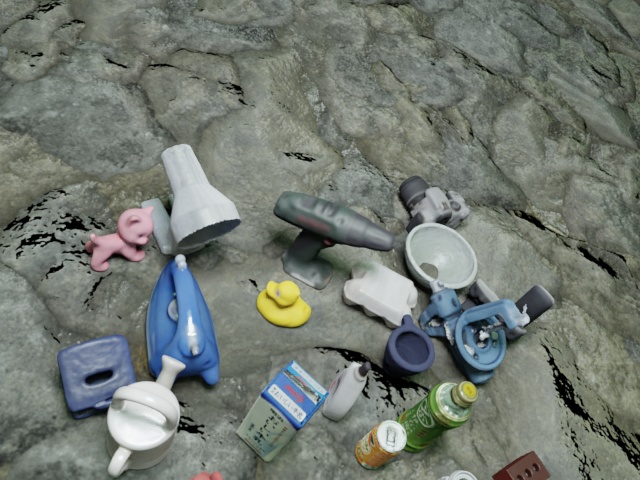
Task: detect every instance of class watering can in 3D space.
[{"bbox_3d":[-0.253,0.250,0.828,0.101,0.194,0.173,8,54,-16],"label":"watering can"}]

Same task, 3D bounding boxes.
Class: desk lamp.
[{"bbox_3d":[-0.242,-0.056,1.038,0.118,0.213,0.203,-20,65,-31],"label":"desk lamp"}]

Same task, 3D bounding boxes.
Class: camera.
[{"bbox_3d":[0.257,-0.089,1.327,0.143,0.100,0.136,-14,62,-29],"label":"camera"}]

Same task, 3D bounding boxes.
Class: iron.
[{"bbox_3d":[-0.232,0.113,0.967,0.119,0.141,0.258,-3,58,-23],"label":"iron"}]

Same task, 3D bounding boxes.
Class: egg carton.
[{"bbox_3d":[0.122,0.109,1.154,0.150,0.069,0.107,28,51,0],"label":"egg carton"}]

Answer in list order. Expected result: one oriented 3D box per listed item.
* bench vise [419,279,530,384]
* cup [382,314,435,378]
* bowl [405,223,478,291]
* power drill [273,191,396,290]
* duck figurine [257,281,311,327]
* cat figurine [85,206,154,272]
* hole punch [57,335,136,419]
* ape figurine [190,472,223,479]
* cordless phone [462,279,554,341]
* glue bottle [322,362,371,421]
[{"bbox_3d":[0.285,0.156,1.087,0.207,0.219,0.122,39,52,9],"label":"bench vise"},{"bbox_3d":[0.155,0.208,1.080,0.092,0.095,0.117,8,54,-15],"label":"cup"},{"bbox_3d":[0.250,0.049,1.242,0.168,0.074,0.167,10,53,-14],"label":"bowl"},{"bbox_3d":[0.010,0.004,1.096,0.229,0.208,0.076,28,51,-1],"label":"power drill"},{"bbox_3d":[-0.061,0.112,1.070,0.104,0.086,0.077,26,51,-2],"label":"duck figurine"},{"bbox_3d":[-0.352,-0.012,1.025,0.128,0.117,0.067,-19,65,-31],"label":"cat figurine"},{"bbox_3d":[-0.341,0.211,0.888,0.109,0.091,0.101,-14,62,-28],"label":"hole punch"},{"bbox_3d":[-0.176,0.370,0.839,0.078,0.092,0.076,6,54,-17],"label":"ape figurine"},{"bbox_3d":[0.389,0.120,1.175,0.094,0.185,0.147,-30,71,-35],"label":"cordless phone"},{"bbox_3d":[0.052,0.243,0.965,0.037,0.173,0.078,23,51,-4],"label":"glue bottle"}]
